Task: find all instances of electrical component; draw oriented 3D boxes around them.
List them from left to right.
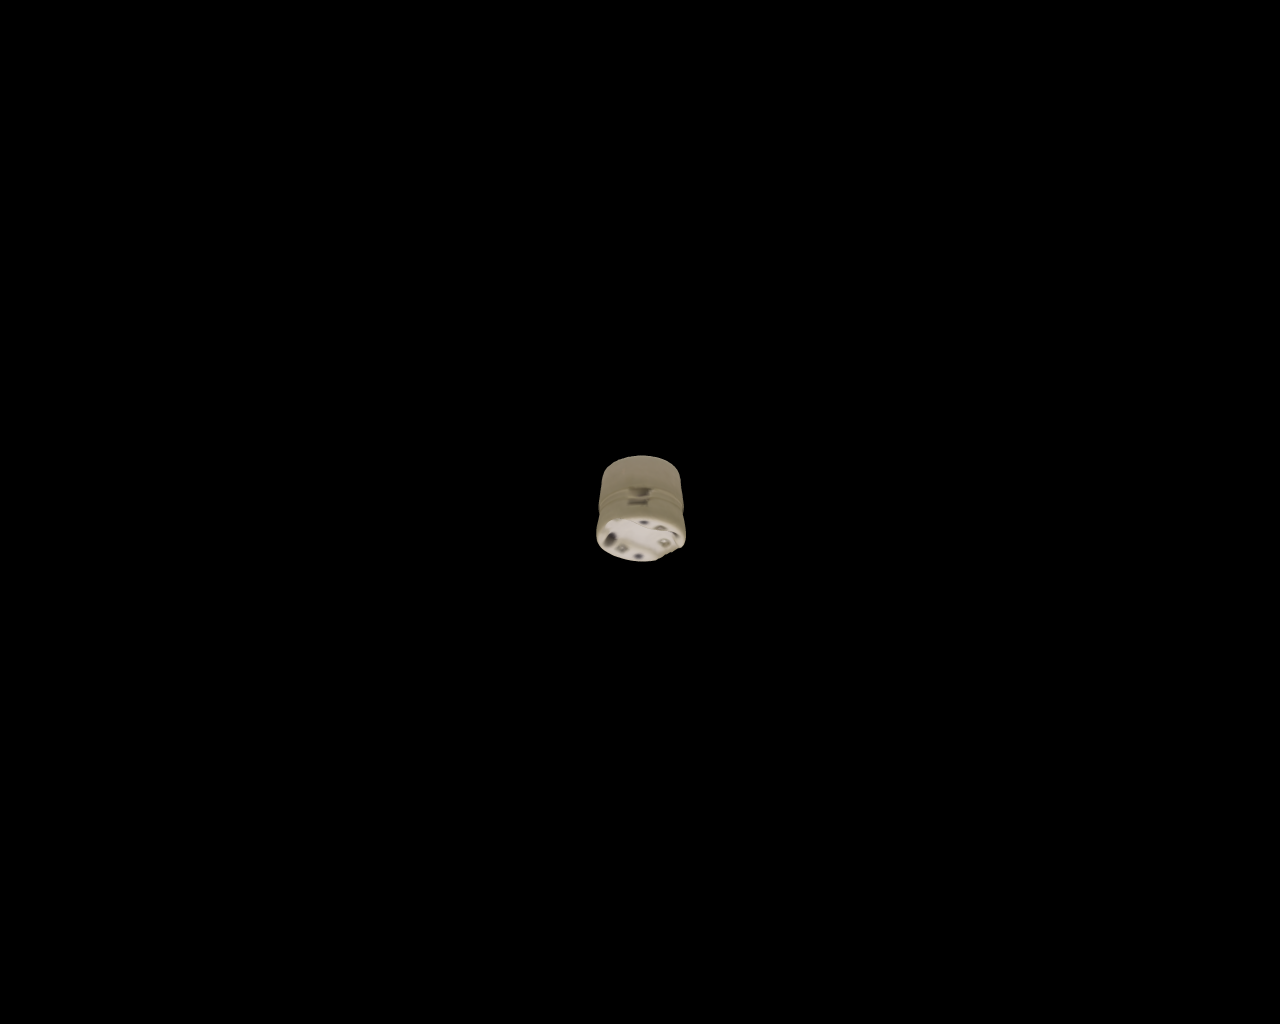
[{"bbox_3d":[0.001,-0.003,0.650,0.055,0.047,0.055,0,-32,0],"label":"electrical component"}]
